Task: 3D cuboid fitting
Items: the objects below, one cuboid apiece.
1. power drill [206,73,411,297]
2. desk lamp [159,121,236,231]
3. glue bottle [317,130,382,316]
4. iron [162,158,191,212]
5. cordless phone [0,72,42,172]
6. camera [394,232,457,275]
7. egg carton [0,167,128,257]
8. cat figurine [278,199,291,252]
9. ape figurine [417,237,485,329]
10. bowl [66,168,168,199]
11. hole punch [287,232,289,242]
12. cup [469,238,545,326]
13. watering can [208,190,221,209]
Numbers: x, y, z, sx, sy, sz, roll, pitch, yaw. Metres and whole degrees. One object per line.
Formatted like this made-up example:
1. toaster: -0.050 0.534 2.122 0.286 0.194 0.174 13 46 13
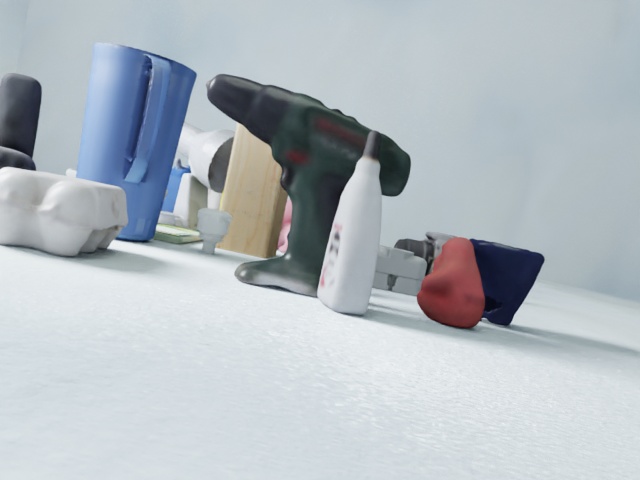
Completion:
1. power drill: -0.025 -0.053 0.611 0.230 0.208 0.075 12 2 -7
2. desk lamp: -0.251 -0.126 1.135 0.202 0.213 0.118 13 3 27
3. glue bottle: 0.035 -0.019 0.548 0.037 0.173 0.078 11 3 -17
4. iron: -0.297 -0.107 1.334 0.118 0.141 0.259 12 2 9
5. cordless phone: -0.448 -0.136 0.758 0.148 0.185 0.094 11 3 -23
6. camera: 0.223 0.029 1.218 0.137 0.101 0.143 11 2 -9
7. egg carton: -0.252 -0.027 0.561 0.107 0.069 0.150 12 2 -6
8. cat figurine: -0.056 -0.035 1.122 0.067 0.118 0.127 10 3 -29
9. ape figurine: 0.140 0.042 0.602 0.078 0.092 0.076 11 3 -27
10. bowl: -0.353 -0.070 0.989 0.167 0.075 0.167 12 2 0
11. hole punch: 0.008 0.003 0.872 0.108 0.091 0.101 12 2 8
12. cup: 0.199 0.050 0.673 0.118 0.095 0.091 10 3 -31
13. watering can: -0.194 -0.108 1.243 0.172 0.194 0.101 12 2 4
